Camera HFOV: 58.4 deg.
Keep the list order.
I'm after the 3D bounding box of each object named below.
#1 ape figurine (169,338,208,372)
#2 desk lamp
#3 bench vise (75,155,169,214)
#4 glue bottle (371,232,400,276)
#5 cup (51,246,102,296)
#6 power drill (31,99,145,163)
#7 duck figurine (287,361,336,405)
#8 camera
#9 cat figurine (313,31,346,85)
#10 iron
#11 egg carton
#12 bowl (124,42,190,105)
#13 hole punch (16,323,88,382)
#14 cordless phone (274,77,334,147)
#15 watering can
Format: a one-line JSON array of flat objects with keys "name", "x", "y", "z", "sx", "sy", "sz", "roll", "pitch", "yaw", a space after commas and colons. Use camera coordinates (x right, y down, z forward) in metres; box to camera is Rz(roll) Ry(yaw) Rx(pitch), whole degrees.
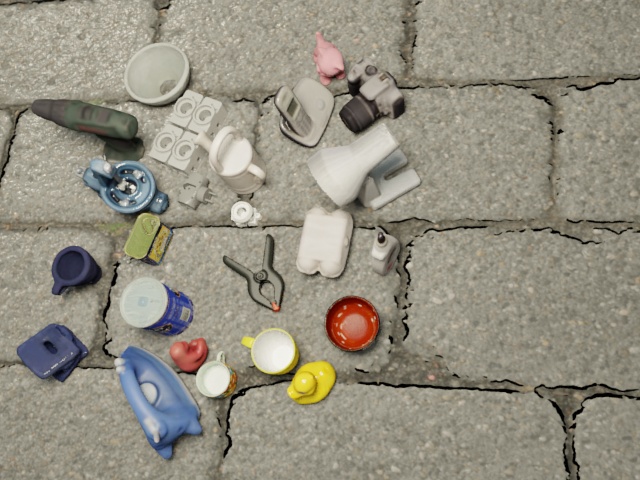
[{"name": "ape figurine", "x": -0.281, "y": 0.234, "z": 1.192, "sx": 0.077, "sy": 0.092, "sz": 0.076, "roll": 6, "pitch": 75, "yaw": 13}, {"name": "desk lamp", "x": 0.091, "y": -0.145, "z": 1.170, "sx": 0.203, "sy": 0.214, "sz": 0.118, "roll": -30, "pitch": 70, "yaw": 1}, {"name": "bench vise", "x": -0.467, "y": -0.124, "z": 1.267, "sx": 0.207, "sy": 0.220, "sz": 0.121, "roll": 0, "pitch": 73, "yaw": 11}, {"name": "glue bottle", "x": 0.126, "y": 0.017, "z": 1.137, "sx": 0.037, "sy": 0.173, "sz": 0.078, "roll": 22, "pitch": 79, "yaw": 17}, {"name": "cup", "x": -0.543, "y": 0.079, "z": 1.287, "sx": 0.091, "sy": 0.095, "sz": 0.118, "roll": 27, "pitch": 80, "yaw": 17}, {"name": "power drill", "x": -0.509, "y": -0.251, "z": 1.320, "sx": 0.229, "sy": 0.209, "sz": 0.076, "roll": 8, "pitch": 75, "yaw": 13}, {"name": "duck figurine", "x": -0.020, "y": 0.280, "z": 1.132, "sx": 0.104, "sy": 0.086, "sz": 0.077, "roll": -36, "pitch": 70, "yaw": -1}, {"name": "camera", "x": 0.099, "y": -0.319, "z": 1.281, "sx": 0.137, "sy": 0.101, "sz": 0.143, "roll": -39, "pitch": 70, "yaw": -2}, {"name": "cat figurine", "x": 0.017, "y": -0.421, "z": 1.318, "sx": 0.067, "sy": 0.118, "sz": 0.127, "roll": -20, "pitch": 71, "yaw": 5}, {"name": "iron", "x": -0.355, "y": 0.309, "z": 1.158, "sx": 0.118, "sy": 0.141, "sz": 0.258, "roll": -39, "pitch": 70, "yaw": -2}, {"name": "egg carton", "x": 0.011, "y": 0.004, "z": 1.217, "sx": 0.107, "sy": 0.069, "sz": 0.150, "roll": 7, "pitch": 75, "yaw": 13}, {"name": "bowl", "x": -0.390, "y": -0.396, "z": 1.411, "sx": 0.167, "sy": 0.075, "sz": 0.167, "roll": -3, "pitch": 73, "yaw": 10}, {"name": "hole punch", "x": -0.584, "y": 0.241, "z": 1.249, "sx": 0.108, "sy": 0.091, "sz": 0.101, "roll": 37, "pitch": 83, "yaw": 19}, {"name": "cordless phone", "x": -0.041, "y": -0.304, "z": 1.258, "sx": 0.094, "sy": 0.185, "sz": 0.148, "roll": 17, "pitch": 78, "yaw": 16}, {"name": "watering can", "x": -0.197, "y": -0.181, "z": 1.246, "sx": 0.172, "sy": 0.194, "sz": 0.101, "roll": 8, "pitch": 75, "yaw": 13}]
